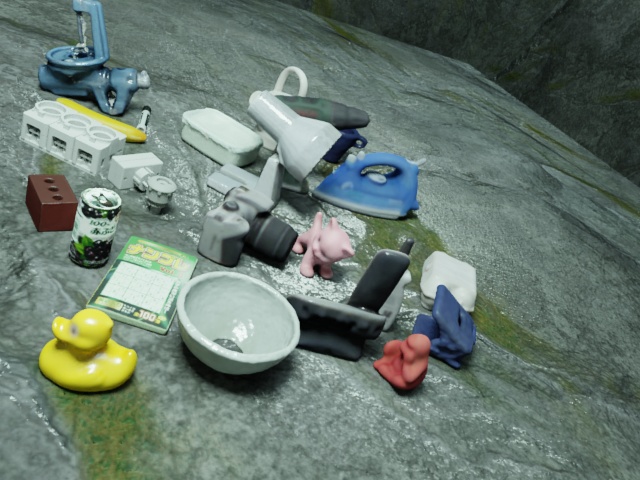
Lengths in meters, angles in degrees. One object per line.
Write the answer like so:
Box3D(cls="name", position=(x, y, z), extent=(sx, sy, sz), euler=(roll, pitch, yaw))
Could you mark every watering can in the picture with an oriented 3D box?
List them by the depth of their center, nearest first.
Box3D(cls="watering can", position=(-0.089, -0.312, 1.350), extent=(0.100, 0.194, 0.173), euler=(33, 31, 14))

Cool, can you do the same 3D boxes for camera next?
Box3D(cls="camera", position=(-0.110, -0.019, 0.960), extent=(0.136, 0.101, 0.143), euler=(28, 30, 5))

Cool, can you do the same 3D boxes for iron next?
Box3D(cls="iron", position=(0.118, -0.140, 1.283), extent=(0.259, 0.141, 0.118), euler=(6, 35, -30))

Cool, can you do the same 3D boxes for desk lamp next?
Box3D(cls="desk lamp", position=(-0.085, -0.161, 1.092), extent=(0.203, 0.213, 0.118), euler=(27, 30, 3))

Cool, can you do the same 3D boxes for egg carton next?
Box3D(cls="egg carton", position=(0.243, 0.084, 1.092), extent=(0.107, 0.069, 0.150), euler=(25, 30, 0))

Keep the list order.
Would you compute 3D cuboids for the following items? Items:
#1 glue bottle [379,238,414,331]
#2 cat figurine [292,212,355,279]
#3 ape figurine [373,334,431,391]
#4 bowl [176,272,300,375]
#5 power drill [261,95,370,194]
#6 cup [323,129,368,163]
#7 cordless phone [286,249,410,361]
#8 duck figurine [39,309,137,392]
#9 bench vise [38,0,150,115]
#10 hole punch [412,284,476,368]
Box3D(cls="glue bottle", position=(0.109, 0.067, 0.914), extent=(0.078, 0.173, 0.037), euler=(19, 30, -10))
Box3D(cls="cat figurine", position=(0.009, 0.004, 0.997), extent=(0.067, 0.117, 0.127), euler=(8, 34, -27))
Box3D(cls="ape figurine", position=(0.131, 0.174, 0.842), extent=(0.076, 0.092, 0.078), euler=(19, 30, -9))
Box3D(cls="bowl", position=(-0.115, 0.121, 0.760), extent=(0.168, 0.074, 0.167), euler=(19, 30, -11))
Box3D(cls="power drill", position=(-0.033, -0.208, 1.212), extent=(0.230, 0.208, 0.075), euler=(14, 31, -19))
Box3D(cls="cup", position=(0.052, -0.238, 1.437), extent=(0.118, 0.095, 0.091), euler=(23, 30, -3))
Box3D(cls="cordless phone", position=(0.039, 0.075, 0.838), extent=(0.148, 0.185, 0.094), euler=(14, 31, -18))
Box3D(cls="duck figurine", position=(-0.257, 0.118, 0.648), extent=(0.105, 0.086, 0.077), euler=(17, 31, -14))
Box3D(cls="bench vise", position=(-0.449, -0.383, 1.166), extent=(0.208, 0.219, 0.121), euler=(6, 35, -30))
Box3D(cls="hole punch", position=(0.218, 0.141, 0.961), extent=(0.101, 0.091, 0.109), euler=(27, 30, 3))
